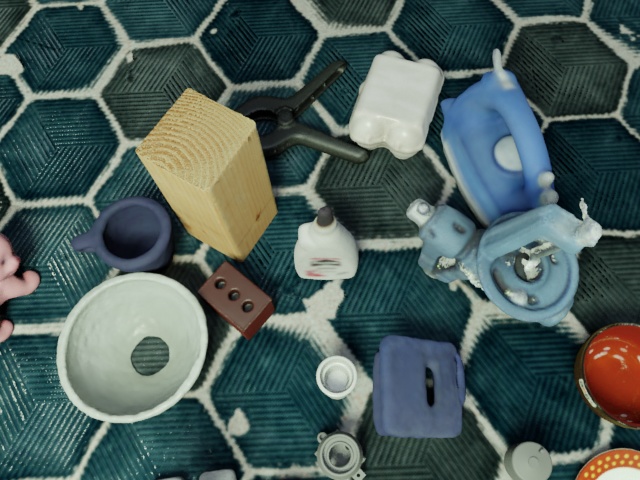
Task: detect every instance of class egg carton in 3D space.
[{"bbox_3d":[0.103,-0.185,0.774,0.107,0.069,0.150,16,69,8],"label":"egg carton"}]

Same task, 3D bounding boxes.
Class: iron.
[{"bbox_3d":[0.239,-0.098,0.696,0.118,0.141,0.258,-15,68,-4],"label":"iron"}]

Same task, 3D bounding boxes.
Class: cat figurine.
[{"bbox_3d":[-0.395,0.044,0.670,0.067,0.118,0.128,16,69,8],"label":"cat figurine"}]

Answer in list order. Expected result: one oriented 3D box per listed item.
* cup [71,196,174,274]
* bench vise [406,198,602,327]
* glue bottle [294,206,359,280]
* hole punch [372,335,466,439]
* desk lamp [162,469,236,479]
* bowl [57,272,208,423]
[{"bbox_3d":[-0.227,0.009,0.692,0.118,0.095,0.091,-11,68,-3],"label":"cup"},{"bbox_3d":[0.190,0.014,0.610,0.207,0.220,0.121,12,69,7],"label":"bench vise"},{"bbox_3d":[0.006,0.002,0.645,0.078,0.173,0.037,-4,68,1],"label":"glue bottle"},{"bbox_3d":[0.109,0.159,0.623,0.101,0.091,0.108,0,68,2],"label":"hole punch"},{"bbox_3d":[-0.134,0.315,0.502,0.118,0.213,0.203,-9,68,-2],"label":"desk lamp"},{"bbox_3d":[-0.203,0.125,0.655,0.167,0.075,0.167,-1,68,2],"label":"bowl"}]
